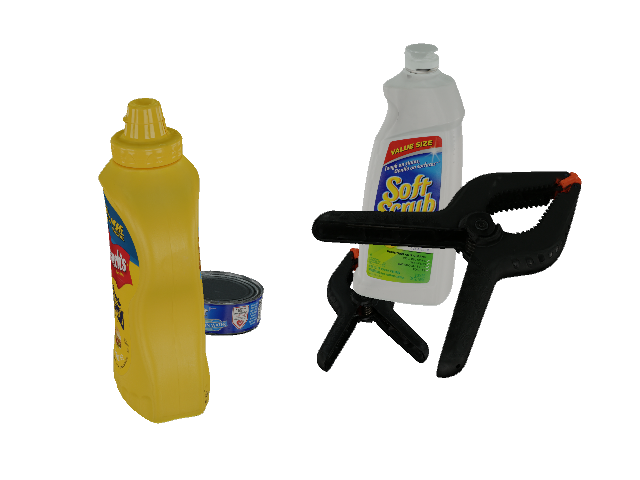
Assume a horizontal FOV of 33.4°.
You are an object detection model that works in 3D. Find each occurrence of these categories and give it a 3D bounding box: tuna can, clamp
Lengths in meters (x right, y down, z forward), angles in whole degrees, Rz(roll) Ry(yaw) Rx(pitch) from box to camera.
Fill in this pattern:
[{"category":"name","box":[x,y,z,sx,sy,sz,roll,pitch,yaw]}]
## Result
[{"category":"tuna can","box":[-0.096,0.056,0.970,0.086,0.034,0.086,6,16,-2]},{"category":"clamp","box":[0.121,0.009,0.803,0.209,0.165,0.036,-21,-34,-19]},{"category":"clamp","box":[0.059,0.078,1.193,0.120,0.171,0.039,5,-43,-2]}]

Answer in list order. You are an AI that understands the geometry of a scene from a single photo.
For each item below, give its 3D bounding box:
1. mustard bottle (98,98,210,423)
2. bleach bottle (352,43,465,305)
[{"category":"mustard bottle","box":[-0.101,0.008,0.647,0.058,0.192,0.096,-8,27,-18]},{"category":"bleach bottle","box":[0.084,-0.063,1.020,0.103,0.251,0.068,9,28,17]}]
